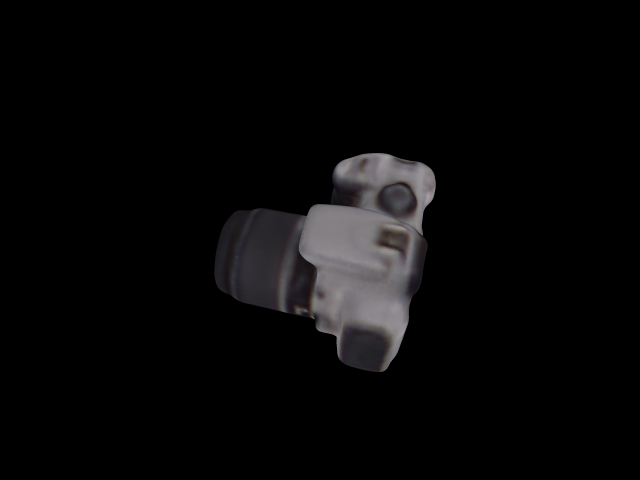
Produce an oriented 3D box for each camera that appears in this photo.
[{"bbox_3d":[0.004,0.001,0.400,0.136,0.101,0.143,11,60,7],"label":"camera"}]
